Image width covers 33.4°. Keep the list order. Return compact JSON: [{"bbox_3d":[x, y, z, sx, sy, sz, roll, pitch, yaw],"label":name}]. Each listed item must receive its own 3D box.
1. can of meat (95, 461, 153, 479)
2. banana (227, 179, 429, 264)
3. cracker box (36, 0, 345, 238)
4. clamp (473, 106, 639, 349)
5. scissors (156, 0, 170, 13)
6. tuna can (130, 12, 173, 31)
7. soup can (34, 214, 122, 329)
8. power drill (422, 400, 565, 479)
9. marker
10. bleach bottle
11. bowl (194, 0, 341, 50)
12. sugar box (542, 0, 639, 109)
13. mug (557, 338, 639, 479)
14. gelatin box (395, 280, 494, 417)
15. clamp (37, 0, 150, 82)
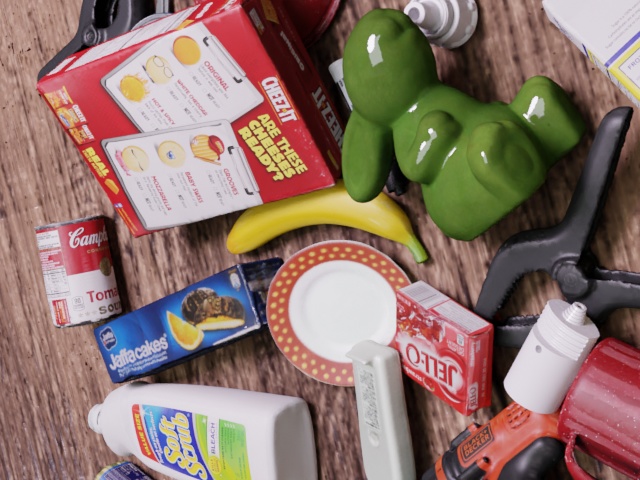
[{"bbox_3d":[-0.187,0.283,1.062,0.084,0.057,0.102,30,113,29],"label":"can of meat"},{"bbox_3d":[-0.003,-0.017,0.895,0.198,0.037,0.069,3,98,34],"label":"banana"},{"bbox_3d":[-0.102,-0.103,0.884,0.214,0.072,0.164,-14,119,30],"label":"cracker box"},{"bbox_3d":[0.185,0.012,0.767,0.210,0.036,0.164,-28,90,37],"label":"clamp"},{"bbox_3d":[-0.136,-0.132,0.982,0.096,0.016,0.202,30,113,25],"label":"scissors"},{"bbox_3d":[-0.133,-0.158,0.949,0.086,0.033,0.086,2,95,18],"label":"tuna can"},{"bbox_3d":[-0.236,0.031,1.046,0.069,0.068,0.102,-8,94,35],"label":"soup can"},{"bbox_3d":[0.126,0.221,0.774,0.185,0.057,0.187,-48,30,27],"label":"power drill"},{"bbox_3d":[0.040,-0.091,0.864,0.020,0.020,0.121,-31,80,34],"label":"marker"},{"bbox_3d":[-0.122,0.186,0.999,0.251,0.067,0.102,-1,98,37],"label":"bleach bottle"},{"bbox_3d":[-0.058,-0.228,0.885,0.162,0.055,0.162,6,101,35],"label":"bowl"},{"bbox_3d":[0.239,-0.123,0.694,0.093,0.048,0.176,-42,70,11],"label":"sugar box"},{"bbox_3d":[0.209,0.127,0.725,0.082,0.117,0.093,27,147,26],"label":"mug"},{"bbox_3d":[0.094,0.083,0.824,0.089,0.030,0.073,34,134,48],"label":"gelatin box"},{"bbox_3d":[-0.199,-0.178,1.002,0.120,0.039,0.172,46,120,19],"label":"clamp"}]
